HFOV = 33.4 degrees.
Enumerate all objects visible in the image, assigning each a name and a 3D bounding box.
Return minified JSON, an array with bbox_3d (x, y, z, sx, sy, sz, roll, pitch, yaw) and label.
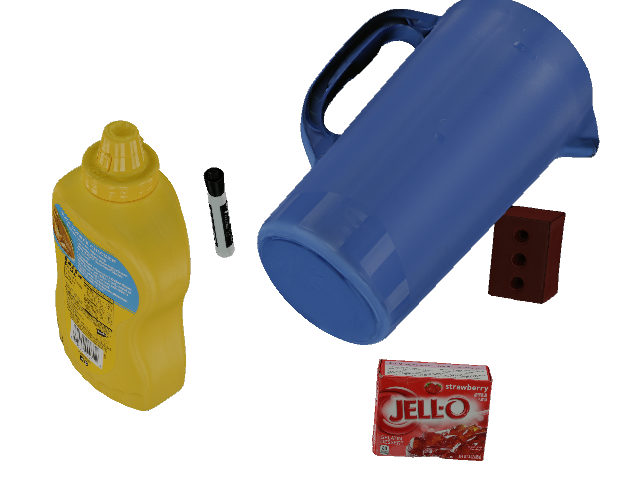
[{"bbox_3d":[0.087,0.134,0.841,0.089,0.073,0.030,3,22,2],"label":"gelatin box"},{"bbox_3d":[-0.097,-0.027,1.023,0.020,0.020,0.121,0,-38,1],"label":"marker"},{"bbox_3d":[-0.116,0.010,0.620,0.058,0.192,0.096,-30,58,-33],"label":"mustard bottle"},{"bbox_3d":[0.062,-0.053,0.732,0.149,0.145,0.242,7,47,51],"label":"pitcher"},{"bbox_3d":[0.186,0.012,0.963,0.053,0.078,0.051,9,16,26],"label":"foam brick"}]
